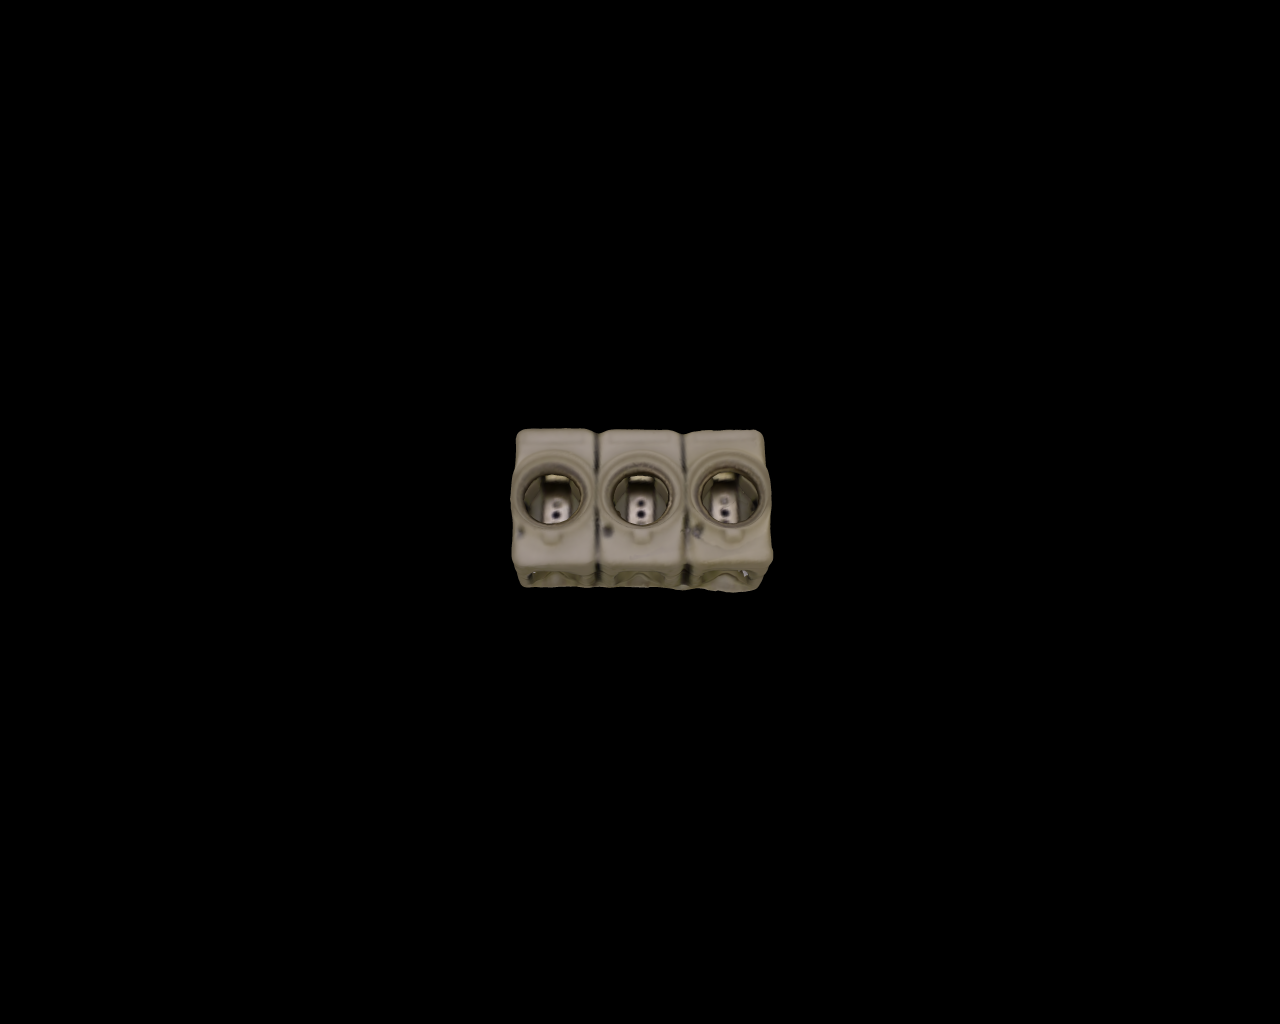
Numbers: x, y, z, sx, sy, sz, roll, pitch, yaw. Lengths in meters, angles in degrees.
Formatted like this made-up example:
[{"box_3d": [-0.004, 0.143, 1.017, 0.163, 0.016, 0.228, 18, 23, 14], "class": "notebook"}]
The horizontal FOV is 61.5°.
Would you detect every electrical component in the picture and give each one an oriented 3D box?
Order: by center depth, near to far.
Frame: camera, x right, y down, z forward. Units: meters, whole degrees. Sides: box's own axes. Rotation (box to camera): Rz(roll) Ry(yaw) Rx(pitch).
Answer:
[{"box_3d": [0.001, -0.003, 0.650, 0.150, 0.089, 0.061, 0, -21, 0], "class": "electrical component"}]
